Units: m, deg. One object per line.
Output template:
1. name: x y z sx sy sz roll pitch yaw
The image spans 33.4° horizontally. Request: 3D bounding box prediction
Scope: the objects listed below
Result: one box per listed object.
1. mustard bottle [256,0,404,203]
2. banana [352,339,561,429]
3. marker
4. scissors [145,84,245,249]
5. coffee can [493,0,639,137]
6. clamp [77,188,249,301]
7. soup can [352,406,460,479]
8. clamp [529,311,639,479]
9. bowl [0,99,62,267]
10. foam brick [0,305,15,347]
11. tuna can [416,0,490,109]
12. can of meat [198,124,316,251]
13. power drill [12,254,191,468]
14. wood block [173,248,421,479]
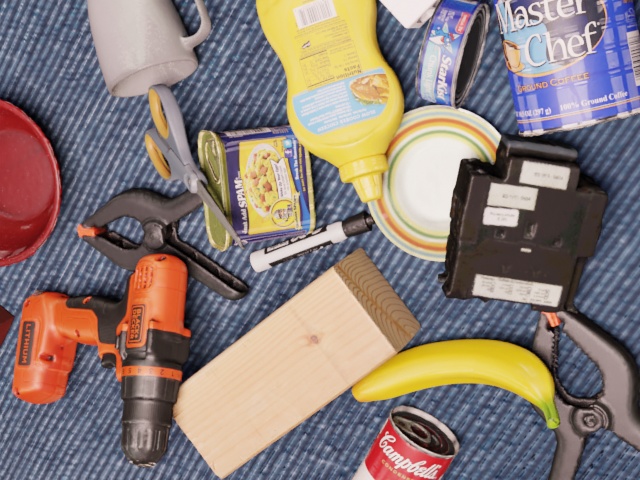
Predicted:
1. mustard bottle: 0.017 -0.124 0.878 0.096 0.058 0.191 -17 86 10
2. banana: 0.118 0.114 0.904 0.198 0.069 0.037 0 131 38
3. marker: -0.006 0.001 0.948 0.121 0.020 0.020 -20 94 21
4. scissors: -0.109 -0.070 0.896 0.202 0.016 0.096 36 135 54
5. coffee can: 0.188 -0.158 0.808 0.103 0.102 0.140 -10 98 19
6. clamp: -0.139 0.002 0.983 0.172 0.039 0.120 -6 94 23
7. soup can: 0.069 0.207 0.941 0.068 0.068 0.102 31 110 10
8. clamp: 0.222 0.154 0.896 0.165 0.036 0.210 -28 89 23
9. bowl: -0.304 -0.058 1.014 0.162 0.055 0.162 4 102 17
10. foam brick: -0.355 0.080 1.060 0.078 0.053 0.051 37 109 7
11. tuna can: 0.105 -0.149 0.846 0.034 0.086 0.086 18 106 15
12. can of meat: -0.054 -0.048 0.915 0.083 0.058 0.102 -9 101 -22
13. power drill: -0.196 0.110 0.962 0.188 0.057 0.184 -7 70 36
14. wood block: -0.025 0.109 0.940 0.206 0.090 0.091 -38 87 21
